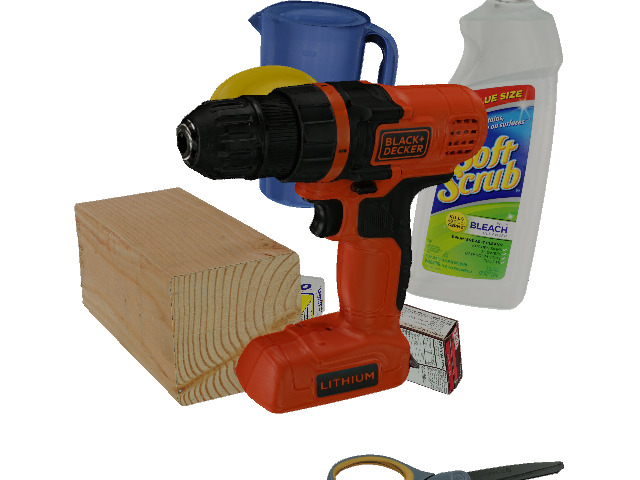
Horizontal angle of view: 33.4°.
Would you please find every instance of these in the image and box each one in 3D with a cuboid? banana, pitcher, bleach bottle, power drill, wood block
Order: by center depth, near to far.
[{"bbox_3d":[0.001,0.003,0.593,0.184,0.188,0.057,-7,31,-29],"label":"power drill"},{"bbox_3d":[-0.100,0.031,0.763,0.090,0.090,0.206,-10,19,-27],"label":"wood block"},{"bbox_3d":[0.122,-0.076,0.802,0.103,0.251,0.068,10,24,15],"label":"bleach bottle"},{"bbox_3d":[-0.051,-0.134,0.999,0.070,0.037,0.197,42,33,21],"label":"banana"},{"bbox_3d":[-0.005,-0.167,1.321,0.144,0.243,0.149,-10,28,-29],"label":"pitcher"}]

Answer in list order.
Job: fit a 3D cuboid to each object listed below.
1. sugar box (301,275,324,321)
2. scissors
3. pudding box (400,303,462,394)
[{"bbox_3d":[-0.062,0.084,1.058,0.093,0.048,0.176,5,25,15],"label":"sugar box"},{"bbox_3d":[0.105,0.212,0.862,0.201,0.016,0.096,5,44,-4],"label":"scissors"},{"bbox_3d":[0.102,0.117,1.206,0.114,0.090,0.039,15,44,28],"label":"pudding box"}]
